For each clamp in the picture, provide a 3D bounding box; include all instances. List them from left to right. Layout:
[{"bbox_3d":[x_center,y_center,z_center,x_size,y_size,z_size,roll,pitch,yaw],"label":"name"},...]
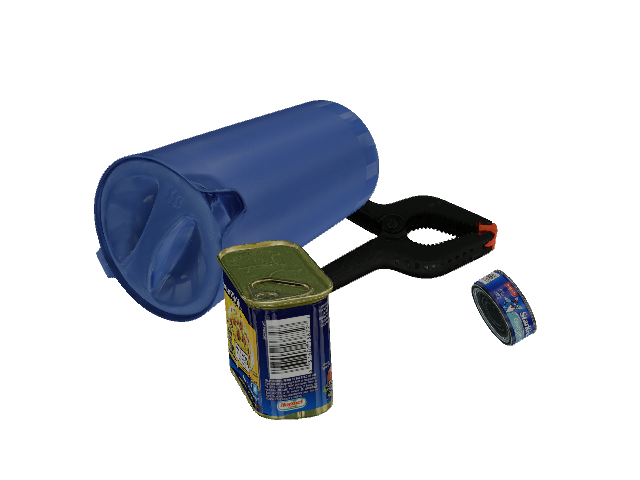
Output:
[{"bbox_3d":[0.064,0.003,1.033,0.210,0.164,0.036,6,-39,6],"label":"clamp"}]

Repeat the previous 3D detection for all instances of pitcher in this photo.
[{"bbox_3d":[-0.065,-0.035,0.892,0.149,0.145,0.242,28,34,26],"label":"pitcher"}]

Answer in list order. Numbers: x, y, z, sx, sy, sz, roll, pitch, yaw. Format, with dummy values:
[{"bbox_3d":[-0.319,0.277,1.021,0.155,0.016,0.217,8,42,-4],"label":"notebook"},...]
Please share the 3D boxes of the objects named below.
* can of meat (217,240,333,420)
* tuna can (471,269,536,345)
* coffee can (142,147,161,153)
[{"bbox_3d":[-0.028,0.056,0.684,0.057,0.084,0.102,-8,21,-16],"label":"can of meat"},{"bbox_3d":[0.212,0.079,1.240,0.033,0.086,0.086,-29,5,-10],"label":"tuna can"},{"bbox_3d":[-0.146,-0.019,1.141,0.103,0.140,0.103,-1,24,0],"label":"coffee can"}]
